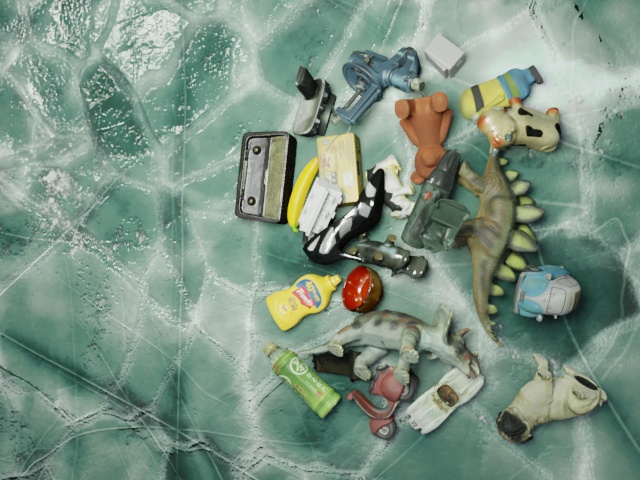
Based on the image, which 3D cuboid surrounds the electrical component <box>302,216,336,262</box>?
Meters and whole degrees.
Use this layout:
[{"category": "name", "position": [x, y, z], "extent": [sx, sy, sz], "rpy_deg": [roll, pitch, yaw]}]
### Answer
[{"category": "electrical component", "position": [-0.003, -0.004, 1.328], "extent": [0.075, 0.047, 0.119], "rpy_deg": [-1, 87, 18]}]

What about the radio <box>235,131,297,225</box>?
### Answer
[{"category": "radio", "position": [-0.138, -0.158, 1.366], "extent": [0.131, 0.073, 0.229], "rpy_deg": [6, 88, 17]}]

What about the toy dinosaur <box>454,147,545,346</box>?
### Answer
[{"category": "toy dinosaur", "position": [0.377, -0.014, 1.181], "extent": [0.199, 0.105, 0.471], "rpy_deg": [11, 89, 17]}]

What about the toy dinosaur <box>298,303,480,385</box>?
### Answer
[{"category": "toy dinosaur", "position": [0.155, 0.218, 1.227], "extent": [0.405, 0.192, 0.131], "rpy_deg": [5, 124, 31]}]

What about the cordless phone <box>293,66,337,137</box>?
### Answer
[{"category": "cordless phone", "position": [-0.032, -0.328, 1.286], "extent": [0.089, 0.184, 0.146], "rpy_deg": [18, 92, 13]}]

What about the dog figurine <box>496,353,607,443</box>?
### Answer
[{"category": "dog figurine", "position": [0.486, 0.363, 1.139], "extent": [0.173, 0.121, 0.190], "rpy_deg": [25, 108, 21]}]

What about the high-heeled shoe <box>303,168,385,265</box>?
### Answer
[{"category": "high-heeled shoe", "position": [0.057, -0.057, 1.233], "extent": [0.145, 0.086, 0.248], "rpy_deg": [15, 81, 20]}]

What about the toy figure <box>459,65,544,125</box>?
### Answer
[{"category": "toy figure", "position": [0.402, -0.329, 1.206], "extent": [0.180, 0.082, 0.089], "rpy_deg": [-31, 66, 18]}]

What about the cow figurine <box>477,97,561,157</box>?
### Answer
[{"category": "cow figurine", "position": [0.419, -0.231, 1.134], "extent": [0.195, 0.085, 0.127], "rpy_deg": [9, 60, -17]}]

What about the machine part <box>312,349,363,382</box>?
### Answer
[{"category": "machine part", "position": [0.047, 0.301, 1.301], "extent": [0.139, 0.039, 0.084], "rpy_deg": [2, 93, 16]}]

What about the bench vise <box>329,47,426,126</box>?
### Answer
[{"category": "bench vise", "position": [0.122, -0.351, 1.262], "extent": [0.224, 0.128, 0.240], "rpy_deg": [37, 80, 23]}]

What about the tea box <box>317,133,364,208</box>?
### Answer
[{"category": "tea box", "position": [0.051, -0.167, 1.310], "extent": [0.098, 0.068, 0.169], "rpy_deg": [-4, 85, 17]}]

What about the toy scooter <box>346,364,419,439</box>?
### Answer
[{"category": "toy scooter", "position": [0.139, 0.360, 1.250], "extent": [0.135, 0.075, 0.183], "rpy_deg": [27, 99, 15]}]

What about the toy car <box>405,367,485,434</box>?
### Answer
[{"category": "toy car", "position": [0.281, 0.356, 1.214], "extent": [0.201, 0.056, 0.073], "rpy_deg": [-44, 76, 10]}]

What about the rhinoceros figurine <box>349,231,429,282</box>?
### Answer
[{"category": "rhinoceros figurine", "position": [0.157, 0.043, 1.247], "extent": [0.191, 0.112, 0.073], "rpy_deg": [15, 62, 30]}]

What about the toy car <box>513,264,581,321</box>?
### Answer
[{"category": "toy car", "position": [0.478, 0.111, 1.106], "extent": [0.103, 0.161, 0.109], "rpy_deg": [28, 117, 49]}]

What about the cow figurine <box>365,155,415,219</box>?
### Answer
[{"category": "cow figurine", "position": [0.174, -0.107, 1.268], "extent": [0.098, 0.068, 0.167], "rpy_deg": [-27, 79, 14]}]

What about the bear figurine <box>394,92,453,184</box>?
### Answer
[{"category": "bear figurine", "position": [0.240, -0.223, 1.209], "extent": [0.120, 0.132, 0.195], "rpy_deg": [-4, 99, 17]}]

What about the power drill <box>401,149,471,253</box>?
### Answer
[{"category": "power drill", "position": [0.247, -0.074, 1.127], "extent": [0.086, 0.207, 0.232], "rpy_deg": [22, 108, -12]}]
